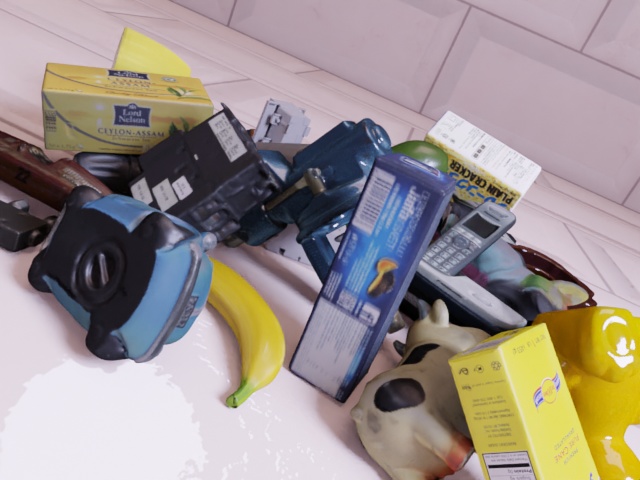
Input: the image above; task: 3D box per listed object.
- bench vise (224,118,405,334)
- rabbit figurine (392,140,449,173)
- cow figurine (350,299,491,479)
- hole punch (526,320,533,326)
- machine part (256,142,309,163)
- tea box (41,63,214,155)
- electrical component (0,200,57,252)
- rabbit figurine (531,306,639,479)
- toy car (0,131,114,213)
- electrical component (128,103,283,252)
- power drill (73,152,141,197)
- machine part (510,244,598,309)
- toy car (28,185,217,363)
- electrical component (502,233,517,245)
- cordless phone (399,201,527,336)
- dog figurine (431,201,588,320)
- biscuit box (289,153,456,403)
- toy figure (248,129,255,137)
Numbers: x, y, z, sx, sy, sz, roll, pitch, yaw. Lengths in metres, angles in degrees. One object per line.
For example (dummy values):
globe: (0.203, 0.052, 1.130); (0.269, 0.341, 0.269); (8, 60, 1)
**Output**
bench vise: (0.002, -0.003, 0.562); (0.240, 0.224, 0.129); (61, 14, 5)
rabbit figurine: (0.092, -0.072, 0.736); (0.159, 0.170, 0.121); (36, 20, -5)
cow figurine: (0.097, 0.123, 0.457); (0.127, 0.085, 0.195); (37, 30, 26)
hole punch: (0.276, 0.145, 0.600); (0.142, 0.092, 0.116); (18, -6, -8)
machine part: (-0.046, -0.092, 0.725); (0.079, 0.079, 0.243); (9, 5, -33)
tea box: (-0.212, -0.144, 0.598); (0.169, 0.068, 0.098); (-2, 35, -24)
electrical component: (-0.272, -0.013, 0.463); (0.063, 0.021, 0.094); (25, 16, 2)
rabbit figurine: (0.222, 0.148, 0.455); (0.122, 0.173, 0.162); (10, -18, -32)
toy car: (-0.260, -0.058, 0.517); (0.202, 0.053, 0.089); (26, 1, 9)
electrical component: (-0.116, -0.053, 0.512); (0.058, 0.134, 0.115); (54, 4, -48)
power drill: (-0.205, -0.116, 0.691); (0.232, 0.086, 0.207); (6, 24, -32)
machine part: (0.337, 0.069, 0.844); (0.179, 0.056, 0.179); (20, 24, -9)
toy car: (-0.143, 0.027, 0.424); (0.162, 0.109, 0.102); (24, -4, 30)
electrical component: (0.312, 0.003, 0.974); (0.075, 0.047, 0.119); (17, 23, -18)
cordless phone: (0.190, 0.036, 0.619); (0.184, 0.088, 0.147); (-37, 56, -25)
dog figurine: (0.247, 0.047, 0.746); (0.219, 0.108, 0.191); (30, 20, 2)
biscuit box: (0.042, 0.031, 0.442); (0.059, 0.202, 0.063); (28, 21, 16)
toy figure: (-0.082, -0.155, 0.933); (0.154, 0.058, 0.064); (23, -16, 1)
